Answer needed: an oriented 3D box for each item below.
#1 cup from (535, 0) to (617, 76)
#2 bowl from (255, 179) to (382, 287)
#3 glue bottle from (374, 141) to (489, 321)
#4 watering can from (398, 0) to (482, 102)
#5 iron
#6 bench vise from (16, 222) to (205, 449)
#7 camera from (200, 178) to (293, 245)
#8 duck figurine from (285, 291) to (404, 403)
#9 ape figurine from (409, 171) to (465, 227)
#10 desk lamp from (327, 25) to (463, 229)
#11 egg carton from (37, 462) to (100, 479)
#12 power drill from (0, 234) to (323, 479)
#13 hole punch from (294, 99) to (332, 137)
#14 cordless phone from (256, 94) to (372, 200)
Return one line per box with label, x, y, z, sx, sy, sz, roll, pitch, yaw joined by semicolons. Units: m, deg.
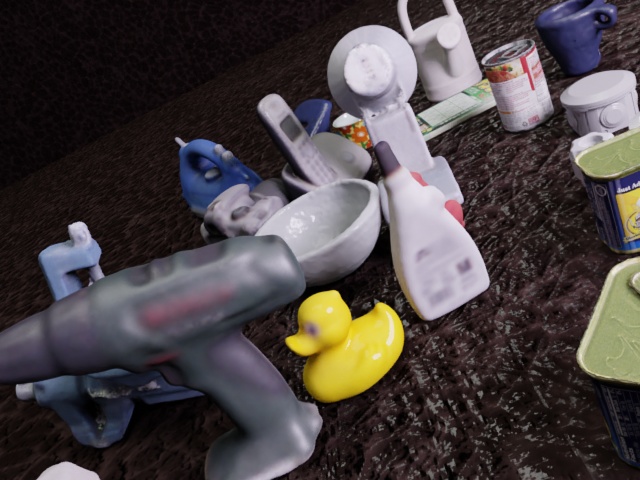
cup;0.370;-0.283;0.803;0.092;0.095;0.117;-37;27;-15
bowl;0.006;0.002;0.675;0.167;0.075;0.167;-23;26;12
glue bottle;0.088;-0.012;0.505;0.078;0.173;0.037;-29;26;0
watering can;0.200;-0.342;0.966;0.101;0.194;0.172;-36;27;-13
iron;-0.172;-0.118;0.995;0.119;0.142;0.257;-41;28;-23
bench vise;-0.223;0.101;0.559;0.207;0.220;0.121;-32;26;-7
camera;-0.085;-0.037;0.808;0.142;0.101;0.137;-2;37;43
duck figurine;0.018;0.082;0.506;0.104;0.086;0.077;-33;26;-8
ape figurine;0.107;-0.034;0.620;0.076;0.092;0.077;-40;28;-21
desk lamp;0.088;-0.156;0.720;0.118;0.214;0.203;-23;26;12
egg carton;-0.216;0.250;0.455;0.107;0.069;0.149;-37;27;-17
power drill;-0.099;0.104;0.442;0.229;0.209;0.075;-31;26;-4
hole punch;-0.020;-0.195;1.040;0.101;0.091;0.108;-43;29;-26
cordless phone;-0.011;-0.140;0.824;0.093;0.185;0.148;-11;31;33
